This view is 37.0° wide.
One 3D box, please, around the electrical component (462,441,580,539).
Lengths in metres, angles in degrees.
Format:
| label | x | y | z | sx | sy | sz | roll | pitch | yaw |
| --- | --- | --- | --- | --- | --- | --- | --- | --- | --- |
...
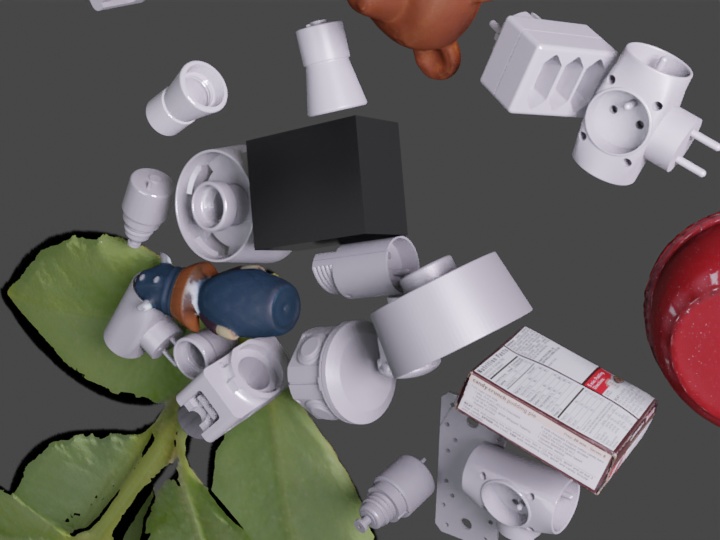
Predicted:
| label | x | y | z | sx | sy | sz | roll | pitch | yaw |
| --- | --- | --- | --- | --- | --- | --- | --- | --- | --- |
| electrical component | 0.121 | 0.177 | 0.811 | 0.077 | 0.044 | 0.079 | 19 | 129 | 33 |

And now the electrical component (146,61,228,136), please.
| label | x | y | z | sx | sy | sz | roll | pitch | yaw |
| --- | --- | --- | --- | --- | --- | --- | --- | --- | --- |
| electrical component | -0.143 | -0.135 | 0.867 | 0.065 | 0.044 | 0.044 | -25 | 94 | 44 |

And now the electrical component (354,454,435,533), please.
| label | x | y | z | sx | sy | sz | roll | pitch | yaw |
| --- | --- | --- | --- | --- | --- | --- | --- | --- | --- |
| electrical component | 0.025 | 0.182 | 0.862 | 0.040 | 0.078 | 0.040 | 29 | 137 | 31 |

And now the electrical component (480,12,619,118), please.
| label | x | y | z | sx | sy | sz | roll | pitch | yaw |
| --- | --- | --- | --- | --- | --- | --- | --- | --- | --- |
| electrical component | 0.109 | -0.137 | 0.677 | 0.076 | 0.066 | 0.047 | 57 | 137 | 41 |

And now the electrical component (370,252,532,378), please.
| label | x | y | z | sx | sy | sz | roll | pitch | yaw |
| --- | --- | --- | --- | --- | --- | --- | --- | --- | --- |
| electrical component | 0.059 | 0.025 | 0.752 | 0.108 | 0.108 | 0.060 | -30 | 85 | 40 |

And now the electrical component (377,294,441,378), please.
| label | x | y | z | sx | sy | sz | roll | pitch | yaw |
| --- | --- | --- | --- | --- | --- | --- | --- | --- | --- |
| electrical component | 0.034 | 0.049 | 0.818 | 0.048 | 0.048 | 0.062 | -4 | 99 | 36 |

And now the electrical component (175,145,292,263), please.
| label | x | y | z | sx | sy | sz | roll | pitch | yaw |
| --- | --- | --- | --- | --- | --- | --- | --- | --- | --- |
| electrical component | -0.100 | -0.052 | 0.872 | 0.099 | 0.064 | 0.099 | 5 | 99 | 38 |

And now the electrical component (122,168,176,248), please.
| label | x | y | z | sx | sy | sz | roll | pitch | yaw |
| --- | --- | --- | --- | --- | --- | --- | --- | --- | --- |
| electrical component | -0.187 | -0.052 | 0.933 | 0.040 | 0.040 | 0.078 | 38 | 127 | 16 |

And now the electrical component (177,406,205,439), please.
| label | x | y | z | sx | sy | sz | roll | pitch | yaw |
| --- | --- | --- | --- | --- | --- | --- | --- | --- | --- |
| electrical component | -0.133 | 0.121 | 0.968 | 0.040 | 0.040 | 0.078 | 52 | 129 | 6 |

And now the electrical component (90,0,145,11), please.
| label | x | y | z | sx | sy | sz | roll | pitch | yaw |
| --- | --- | --- | --- | --- | --- | --- | --- | --- | --- |
| electrical component | -0.192 | -0.256 | 0.840 | 0.050 | 0.056 | 0.089 | -21 | 96 | 39 |

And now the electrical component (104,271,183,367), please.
| label | x | y | z | sx | sy | sz | roll | pitch | yaw |
| --- | --- | --- | --- | --- | --- | --- | --- | --- | --- |
| electrical component | -0.187 | 0.053 | 0.975 | 0.079 | 0.044 | 0.077 | 45 | 128 | 11 |

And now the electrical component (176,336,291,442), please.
| label | x | y | z | sx | sy | sz | roll | pitch | yaw |
| --- | --- | --- | --- | --- | --- | --- | --- | --- | --- |
| electrical component | -0.098 | 0.095 | 0.900 | 0.050 | 0.089 | 0.056 | 53 | 129 | 5 |

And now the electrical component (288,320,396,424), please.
| label | x | y | z | sx | sy | sz | roll | pitch | yaw |
| --- | --- | --- | --- | --- | --- | --- | --- | --- | --- |
| electrical component | -0.013 | 0.080 | 0.841 | 0.051 | 0.080 | 0.080 | -6 | 105 | 43 |

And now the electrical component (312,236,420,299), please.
| label | x | y | z | sx | sy | sz | roll | pitch | yaw |
| --- | --- | --- | --- | --- | --- | --- | --- | --- | --- |
| electrical component | 0.000 | 0.000 | 0.820 | 0.081 | 0.043 | 0.043 | -7 | 105 | 37 |

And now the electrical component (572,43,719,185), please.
| label | x | y | z | sx | sy | sz | roll | pitch | yaw |
| --- | --- | --- | --- | --- | --- | --- | --- | --- | --- |
| electrical component | 0.180 | -0.086 | 0.655 | 0.079 | 0.044 | 0.077 | 35 | 125 | 19 |

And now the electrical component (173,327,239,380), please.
| label | x | y | z | sx | sy | sz | roll | pitch | yaw |
| --- | --- | --- | --- | --- | --- | --- | --- | --- | --- |
| electrical component | -0.134 | 0.070 | 0.943 | 0.040 | 0.046 | 0.040 | 14 | 117 | 30 |

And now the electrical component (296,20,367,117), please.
| label | x | y | z | sx | sy | sz | roll | pitch | yaw |
| --- | --- | --- | --- | --- | --- | --- | --- | --- | --- |
| electrical component | -0.023 | -0.147 | 0.777 | 0.044 | 0.044 | 0.065 | -6 | 101 | 37 |
